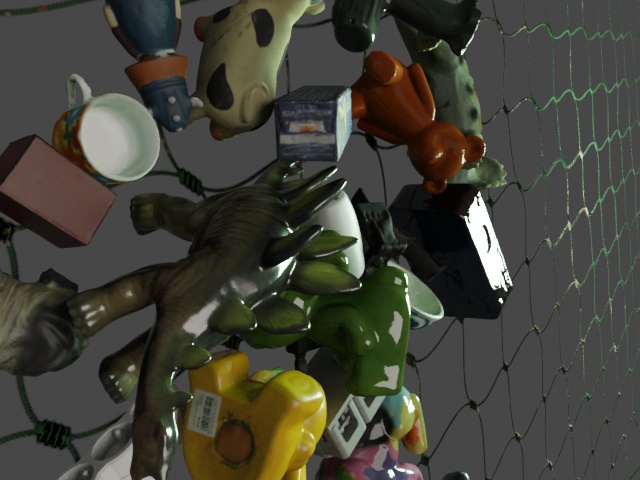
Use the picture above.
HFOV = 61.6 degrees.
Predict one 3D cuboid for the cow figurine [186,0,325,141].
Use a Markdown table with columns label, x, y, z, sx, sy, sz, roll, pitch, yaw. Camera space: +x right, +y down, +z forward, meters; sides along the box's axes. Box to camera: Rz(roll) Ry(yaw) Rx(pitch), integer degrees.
| label | x | y | z | sx | sy | sz | roll | pitch | yaw |
| --- | --- | --- | --- | --- | --- | --- | --- | --- | --- |
| cow figurine | -0.066 | -0.202 | 0.538 | 0.085 | 0.127 | 0.195 | 26 | 72 | -49 |

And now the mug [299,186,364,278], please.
| label | x | y | z | sx | sy | sz | roll | pitch | yaw |
| --- | --- | --- | --- | --- | --- | --- | --- | --- | --- |
| mug | -0.001 | -0.002 | 0.625 | 0.109 | 0.081 | 0.107 | -31 | 127 | -36 |

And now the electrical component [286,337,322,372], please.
| label | x | y | z | sx | sy | sz | roll | pitch | yaw |
| --- | --- | --- | --- | --- | --- | --- | --- | --- | --- |
| electrical component | -0.015 | 0.114 | 0.666 | 0.063 | 0.021 | 0.094 | -2 | 90 | -50 |

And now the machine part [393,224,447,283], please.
| label | x | y | z | sx | sy | sz | roll | pitch | yaw |
| --- | --- | --- | --- | --- | --- | --- | --- | --- | --- |
| machine part | 0.122 | 0.010 | 0.770 | 0.138 | 0.084 | 0.039 | 38 | 83 | -31 |

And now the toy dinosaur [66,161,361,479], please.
| label | x | y | z | sx | sy | sz | roll | pitch | yaw |
| --- | --- | --- | --- | --- | --- | --- | --- | --- | --- |
| toy dinosaur | -0.067 | 0.001 | 0.479 | 0.472 | 0.199 | 0.104 | -88 | 166 | -59 |

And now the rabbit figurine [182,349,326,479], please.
| label | x | y | z | sx | sy | sz | roll | pitch | yaw |
| --- | --- | --- | --- | --- | --- | --- | --- | --- | --- |
| rabbit figurine | -0.040 | 0.185 | 0.512 | 0.173 | 0.122 | 0.162 | 10 | 81 | -69 |

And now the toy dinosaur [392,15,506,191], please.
| label | x | y | z | sx | sy | sz | roll | pitch | yaw |
| --- | --- | --- | --- | --- | --- | --- | --- | --- | --- |
| toy dinosaur | 0.200 | -0.217 | 0.860 | 0.192 | 0.131 | 0.404 | -18 | 97 | -62 |

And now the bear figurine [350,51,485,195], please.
| label | x | y | z | sx | sy | sz | roll | pitch | yaw |
| --- | --- | --- | --- | --- | --- | --- | --- | --- | --- |
| bear figurine | 0.119 | -0.148 | 0.722 | 0.196 | 0.120 | 0.132 | 51 | 32 | 0 |

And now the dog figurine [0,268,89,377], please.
| label | x | y | z | sx | sy | sz | roll | pitch | yaw |
| --- | --- | --- | --- | --- | --- | --- | --- | --- | --- |
| dog figurine | -0.249 | 0.016 | 0.359 | 0.190 | 0.121 | 0.172 | 2 | 91 | -63 |

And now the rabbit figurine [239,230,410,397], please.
| label | x | y | z | sx | sy | sz | roll | pitch | yaw |
| --- | --- | --- | --- | --- | --- | --- | --- | --- | --- |
| rabbit figurine | 0.004 | 0.077 | 0.557 | 0.170 | 0.121 | 0.159 | 7 | 107 | -10 |

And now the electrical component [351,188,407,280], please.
| label | x | y | z | sx | sy | sz | roll | pitch | yaw |
| --- | --- | --- | --- | --- | --- | --- | --- | --- | --- |
| electrical component | 0.058 | -0.016 | 0.706 | 0.048 | 0.074 | 0.119 | -6 | 59 | -32 |

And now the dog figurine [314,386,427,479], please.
| label | x | y | z | sx | sy | sz | roll | pitch | yaw |
| --- | --- | --- | --- | --- | --- | --- | --- | --- | --- |
| dog figurine | 0.030 | 0.280 | 0.650 | 0.219 | 0.109 | 0.191 | -2 | 91 | -46 |

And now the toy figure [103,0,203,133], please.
| label | x | y | z | sx | sy | sz | roll | pitch | yaw |
| --- | --- | --- | --- | --- | --- | --- | --- | --- | --- |
| toy figure | -0.151 | -0.176 | 0.491 | 0.058 | 0.064 | 0.154 | -87 | 167 | -72 |

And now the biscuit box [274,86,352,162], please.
| label | x | y | z | sx | sy | sz | roll | pitch | yaw |
| --- | --- | --- | --- | --- | --- | --- | --- | --- | --- |
| biscuit box | -0.001 | -0.132 | 0.585 | 0.203 | 0.063 | 0.059 | -70 | 159 | -69 |

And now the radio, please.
| label | x | y | z | sx | sy | sz | roll | pitch | yaw |
| --- | --- | --- | --- | --- | --- | --- | --- | --- | --- |
| radio | 0.206 | 0.021 | 0.839 | 0.073 | 0.131 | 0.229 | -52 | 125 | -34 |

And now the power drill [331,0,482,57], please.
| label | x | y | z | sx | sy | sz | roll | pitch | yaw |
| --- | --- | --- | --- | --- | --- | --- | --- | --- | --- |
| power drill | 0.120 | -0.344 | 0.724 | 0.207 | 0.086 | 0.232 | 19 | 70 | -8 |

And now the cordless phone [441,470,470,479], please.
| label | x | y | z | sx | sy | sz | roll | pitch | yaw |
| --- | --- | --- | --- | --- | --- | --- | --- | --- | --- |
| cordless phone | 0.117 | 0.381 | 0.711 | 0.089 | 0.146 | 0.184 | 45 | 55 | 4 |
